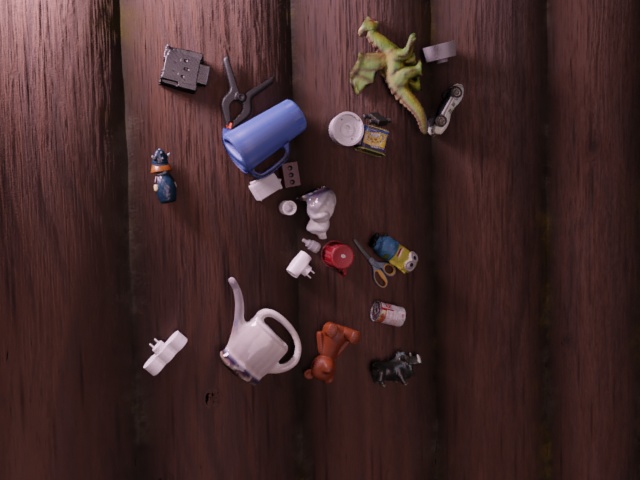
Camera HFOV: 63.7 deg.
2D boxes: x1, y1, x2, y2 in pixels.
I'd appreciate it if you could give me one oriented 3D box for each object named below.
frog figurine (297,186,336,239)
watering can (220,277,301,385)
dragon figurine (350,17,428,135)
[{"bbox_3d":[0.005,-0.081,1.601,0.123,0.138,0.158,-22,100,0],"label":"frog figurine"},{"bbox_3d":[-0.212,0.292,1.554,0.226,0.104,0.344,-47,107,-11],"label":"watering can"},{"bbox_3d":[0.217,-0.535,1.692,0.243,0.122,0.409,-10,94,-1],"label":"dragon figurine"}]
